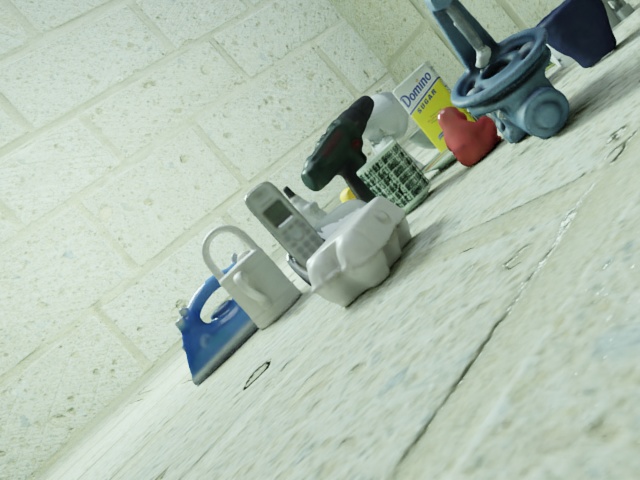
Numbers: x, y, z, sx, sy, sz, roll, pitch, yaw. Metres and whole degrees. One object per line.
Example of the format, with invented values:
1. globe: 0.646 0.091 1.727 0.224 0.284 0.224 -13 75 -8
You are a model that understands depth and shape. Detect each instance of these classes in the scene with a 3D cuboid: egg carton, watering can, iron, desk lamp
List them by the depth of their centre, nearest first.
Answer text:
1. egg carton: 0.049 0.011 0.679 0.107 0.069 0.150 -39 5 32
2. watering can: -0.135 0.059 1.040 0.101 0.194 0.172 -42 4 -17
3. iron: -0.194 0.140 1.102 0.259 0.141 0.118 -44 5 -39
4. desk lamp: 0.144 -0.225 1.344 0.204 0.213 0.117 -44 5 -35

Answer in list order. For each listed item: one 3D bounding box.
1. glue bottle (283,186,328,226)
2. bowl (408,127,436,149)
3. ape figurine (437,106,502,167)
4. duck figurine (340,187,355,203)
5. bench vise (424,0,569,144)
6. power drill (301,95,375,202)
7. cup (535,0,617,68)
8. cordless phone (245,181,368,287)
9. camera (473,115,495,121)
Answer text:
1. glue bottle: -0.015 -0.044 1.177 0.078 0.173 0.037 -38 5 39
2. bowl: 0.301 -0.275 1.402 0.167 0.075 0.167 -41 4 4
3. ape figurine: 0.209 -0.158 0.838 0.076 0.092 0.077 -44 5 -30
4. duck figurine: 0.082 -0.079 1.264 0.077 0.086 0.104 -42 4 -16
5. bench vise: 0.183 -0.206 0.674 0.121 0.220 0.207 -41 4 -3
6. power drill: 0.082 -0.149 1.129 0.230 0.208 0.075 -43 4 -22
7. cup: 0.360 -0.289 0.801 0.091 0.095 0.118 -40 4 14
8. cordless phone: -0.006 -0.030 0.821 0.148 0.185 0.094 -42 4 -15
9. camera: 0.329 -0.284 1.020 0.137 0.101 0.143 -41 4 -2
